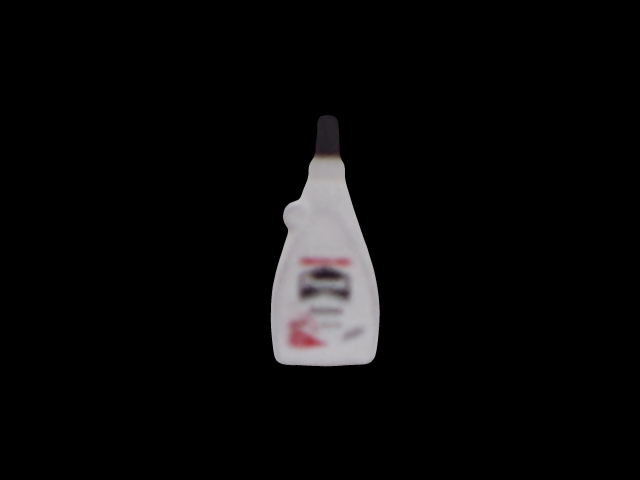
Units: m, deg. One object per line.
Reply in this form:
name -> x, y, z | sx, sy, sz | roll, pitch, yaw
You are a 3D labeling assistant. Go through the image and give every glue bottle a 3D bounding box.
glue bottle -> 0.004, 0.001, 0.400 | 0.078, 0.173, 0.037 | -1, 11, -3
